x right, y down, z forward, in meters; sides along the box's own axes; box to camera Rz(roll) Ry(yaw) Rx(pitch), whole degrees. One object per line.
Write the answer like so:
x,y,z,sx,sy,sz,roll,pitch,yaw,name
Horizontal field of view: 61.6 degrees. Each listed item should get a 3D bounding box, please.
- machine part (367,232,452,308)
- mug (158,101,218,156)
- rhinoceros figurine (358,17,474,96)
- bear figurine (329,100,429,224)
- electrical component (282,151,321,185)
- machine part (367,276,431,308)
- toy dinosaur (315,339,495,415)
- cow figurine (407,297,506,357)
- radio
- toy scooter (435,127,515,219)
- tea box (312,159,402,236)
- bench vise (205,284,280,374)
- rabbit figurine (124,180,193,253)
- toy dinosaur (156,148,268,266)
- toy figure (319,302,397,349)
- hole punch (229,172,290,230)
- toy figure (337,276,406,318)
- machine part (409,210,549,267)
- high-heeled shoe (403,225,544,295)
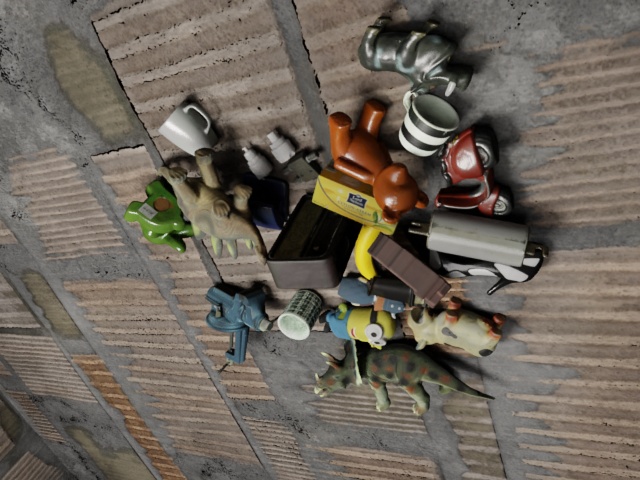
0.169,0.056,1.042,0.179,0.179,0.056,39,93,-5,machine part
-0.260,-0.229,1.110,0.107,0.081,0.109,41,127,-22,mug
0.151,-0.289,0.860,0.190,0.073,0.112,19,129,13,rhinoceros figurine
0.104,-0.132,0.934,0.196,0.120,0.131,49,150,31,bear figurine
-0.029,-0.145,1.082,0.094,0.021,0.063,-23,129,36,electrical component
0.169,0.104,1.146,0.139,0.039,0.084,4,102,5,machine part
0.187,0.303,1.267,0.405,0.131,0.192,-11,119,25,toy dinosaur
0.283,0.193,1.156,0.195,0.085,0.127,18,124,12,cow figurine
-0.002,-0.003,1.048,0.131,0.230,0.073,0,128,22,radio
0.255,-0.109,0.945,0.135,0.075,0.183,-9,125,30,toy scooter
0.083,-0.088,1.030,0.170,0.098,0.068,25,131,9,tea box
-0.206,0.224,1.378,0.224,0.129,0.240,17,113,24,bench vise
-0.377,-0.043,1.302,0.159,0.121,0.170,29,151,-6,rabbit figurine
-0.233,-0.075,1.086,0.472,0.105,0.198,42,150,37,toy dinosaur
0.089,0.190,1.248,0.180,0.089,0.082,5,155,35,toy figure
-0.131,-0.070,1.156,0.142,0.092,0.115,12,132,13,hole punch
0.117,0.122,1.199,0.155,0.058,0.064,18,136,7,toy figure
0.283,-0.005,0.967,0.243,0.079,0.079,10,128,17,machine part
0.291,0.010,1.018,0.249,0.086,0.145,34,125,-2,high-heeled shoe
